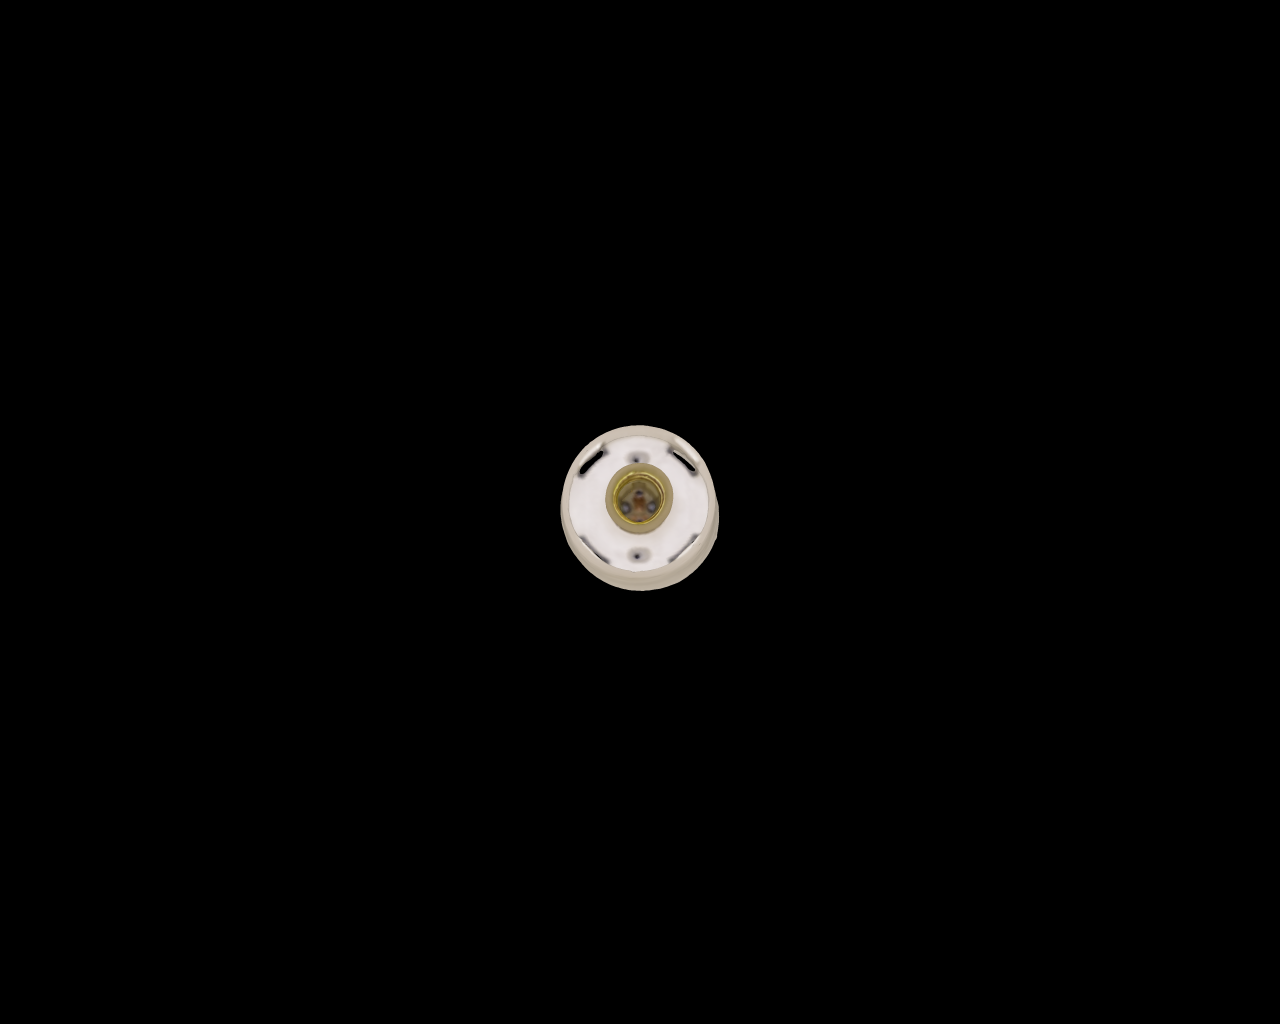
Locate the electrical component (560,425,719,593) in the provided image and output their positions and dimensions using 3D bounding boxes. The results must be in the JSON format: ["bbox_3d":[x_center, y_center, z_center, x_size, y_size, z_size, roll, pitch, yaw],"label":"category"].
[{"bbox_3d":[0.001,-0.003,0.650,0.099,0.099,0.064,0,-13,0],"label":"electrical component"}]
